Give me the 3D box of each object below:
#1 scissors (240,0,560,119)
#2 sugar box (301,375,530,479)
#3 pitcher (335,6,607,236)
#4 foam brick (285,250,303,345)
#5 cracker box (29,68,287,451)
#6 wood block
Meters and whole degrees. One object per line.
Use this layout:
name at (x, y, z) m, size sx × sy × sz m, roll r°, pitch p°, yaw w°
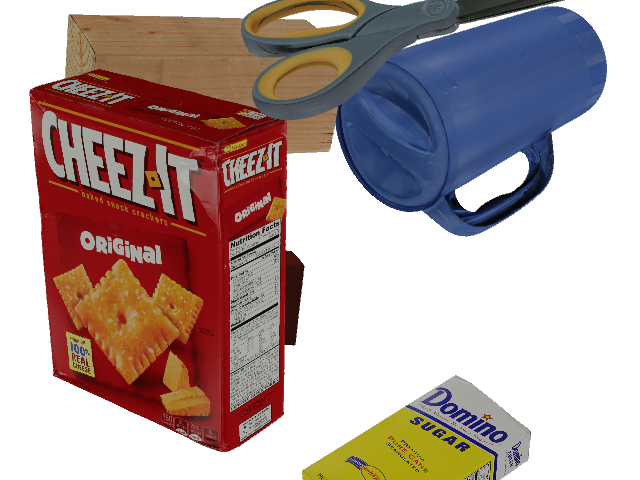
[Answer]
scissors at (0.049, -0.099, 0.536) m, size 0.202 × 0.096 × 0.016 m, roll 2°, pitch -37°, yaw 21°
sugar box at (0.082, 0.188, 0.894) m, size 0.176 × 0.048 × 0.093 m, roll -29°, pitch 45°, yaw -26°
pitcher at (0.146, -0.117, 0.940) m, size 0.242 × 0.149 × 0.145 m, roll -26°, pitch 38°, yaw -34°
foam brick at (-0.049, 0.051, 0.977) m, size 0.053 × 0.078 × 0.051 m, roll 2°, pitch 14°, yaw -15°
cracker box at (-0.106, 0.012, 0.694) m, size 0.164 × 0.214 × 0.071 m, roll 18°, pitch 30°, yaw 32°
wood block at (-0.095, -0.126, 0.868) m, size 0.205 × 0.091 × 0.090 m, roll -4°, pitch 32°, yaw -25°
